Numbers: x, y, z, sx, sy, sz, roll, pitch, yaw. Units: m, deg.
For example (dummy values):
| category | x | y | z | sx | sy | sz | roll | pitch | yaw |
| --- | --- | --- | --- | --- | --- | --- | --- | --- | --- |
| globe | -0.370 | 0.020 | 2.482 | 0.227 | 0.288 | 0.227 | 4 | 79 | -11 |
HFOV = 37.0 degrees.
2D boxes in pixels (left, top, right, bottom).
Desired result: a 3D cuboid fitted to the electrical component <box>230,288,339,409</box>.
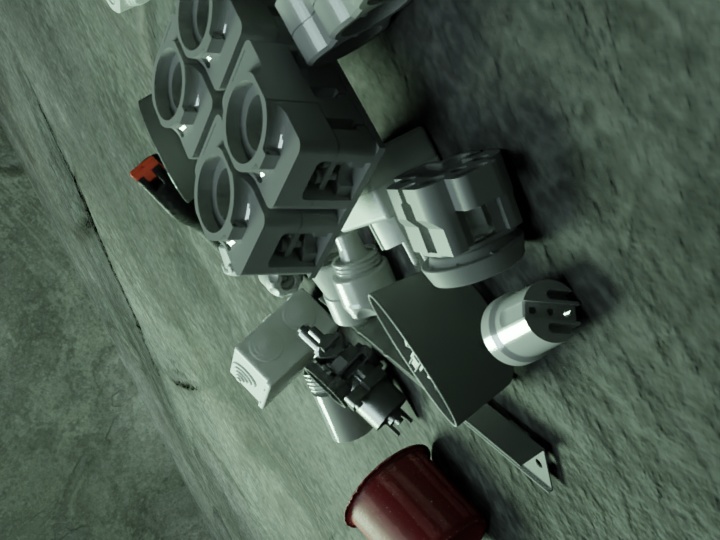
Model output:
| category | x | y | z | sx | sy | sz | roll | pitch | yaw |
| --- | --- | --- | --- | --- | --- | --- | --- | --- | --- |
| electrical component | -0.070 | 0.070 | 0.968 | 0.048 | 0.100 | 0.099 | 45 | 159 | 8 |

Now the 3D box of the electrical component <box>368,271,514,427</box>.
| category | x | y | z | sx | sy | sz | roll | pitch | yaw |
| --- | --- | --- | --- | --- | --- | --- | --- | --- | --- |
| electrical component | 0.048 | 0.047 | 0.675 | 0.099 | 0.064 | 0.099 | 51 | 159 | 27 |

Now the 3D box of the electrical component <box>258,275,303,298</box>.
| category | x | y | z | sx | sy | sz | roll | pitch | yaw |
| --- | --- | --- | --- | --- | --- | --- | --- | --- | --- |
| electrical component | -0.078 | 0.000 | 0.985 | 0.061 | 0.035 | 0.035 | 38 | 152 | 54 |

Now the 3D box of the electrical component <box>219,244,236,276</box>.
| category | x | y | z | sx | sy | sz | roll | pitch | yaw |
| --- | --- | --- | --- | --- | --- | --- | --- | --- | --- |
| electrical component | -0.115 | -0.028 | 1.028 | 0.048 | 0.048 | 0.062 | 14 | 124 | 65 |

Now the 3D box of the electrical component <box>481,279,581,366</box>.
| category | x | y | z | sx | sy | sz | roll | pitch | yaw |
| --- | --- | --- | --- | --- | --- | --- | --- | --- | --- |
| electrical component | 0.092 | 0.027 | 0.574 | 0.040 | 0.040 | 0.046 | 59 | 156 | 5 |

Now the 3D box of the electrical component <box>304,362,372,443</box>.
| category | x | y | z | sx | sy | sz | roll | pitch | yaw |
| --- | --- | --- | --- | --- | --- | --- | --- | --- | --- |
| electrical component | -0.020 | 0.112 | 0.985 | 0.043 | 0.043 | 0.081 | 21 | 137 | 63 |

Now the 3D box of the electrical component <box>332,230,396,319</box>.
| category | x | y | z | sx | sy | sz | roll | pitch | yaw |
| --- | --- | --- | --- | --- | --- | --- | --- | --- | --- |
| electrical component | 0.000 | 0.000 | 0.766 | 0.043 | 0.043 | 0.062 | 19 | 134 | 63 |

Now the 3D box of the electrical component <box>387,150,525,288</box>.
| category | x | y | z | sx | sy | sz | roll | pitch | yaw |
| --- | --- | --- | --- | --- | --- | --- | --- | --- | --- |
| electrical component | 0.053 | -0.027 | 0.566 | 0.078 | 0.058 | 0.057 | 11 | 125 | 66 |

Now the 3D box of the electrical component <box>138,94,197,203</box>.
| category | x | y | z | sx | sy | sz | roll | pitch | yaw |
| --- | --- | --- | --- | --- | --- | --- | --- | --- | --- |
| electrical component | -0.161 | -0.118 | 0.970 | 0.099 | 0.064 | 0.099 | 51 | 173 | 9 |

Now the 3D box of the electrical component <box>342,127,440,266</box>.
| category | x | y | z | sx | sy | sz | roll | pitch | yaw |
| --- | --- | --- | --- | --- | --- | --- | --- | --- | --- |
| electrical component | 0.021 | -0.037 | 0.650 | 0.075 | 0.047 | 0.083 | 62 | 162 | -6 |

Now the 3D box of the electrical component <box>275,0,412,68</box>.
| category | x | y | z | sx | sy | sz | roll | pitch | yaw |
| --- | --- | --- | --- | --- | --- | --- | --- | --- | --- |
| electrical component | -0.010 | -0.160 | 0.540 | 0.073 | 0.052 | 0.138 | 61 | 161 | -1 |

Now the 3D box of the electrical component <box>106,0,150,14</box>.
| category | x | y | z | sx | sy | sz | roll | pitch | yaw |
| --- | --- | --- | --- | --- | --- | --- | --- | --- | --- |
| electrical component | -0.190 | -0.253 | 0.876 | 0.080 | 0.051 | 0.080 | 51 | 159 | 27 |

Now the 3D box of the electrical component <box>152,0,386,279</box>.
| category | x | y | z | sx | sy | sz | roll | pitch | yaw |
| --- | --- | --- | --- | --- | --- | --- | --- | --- | --- |
| electrical component | -0.066 | -0.099 | 0.642 | 0.105 | 0.060 | 0.186 | -60 | 44 | 40 |

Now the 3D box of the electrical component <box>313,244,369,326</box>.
| category | x | y | z | sx | sy | sz | roll | pitch | yaw |
| --- | --- | --- | --- | --- | --- | --- | --- | --- | --- |
| electrical component | -0.013 | 0.011 | 0.822 | 0.044 | 0.044 | 0.065 | 36 | 155 | 51 |
